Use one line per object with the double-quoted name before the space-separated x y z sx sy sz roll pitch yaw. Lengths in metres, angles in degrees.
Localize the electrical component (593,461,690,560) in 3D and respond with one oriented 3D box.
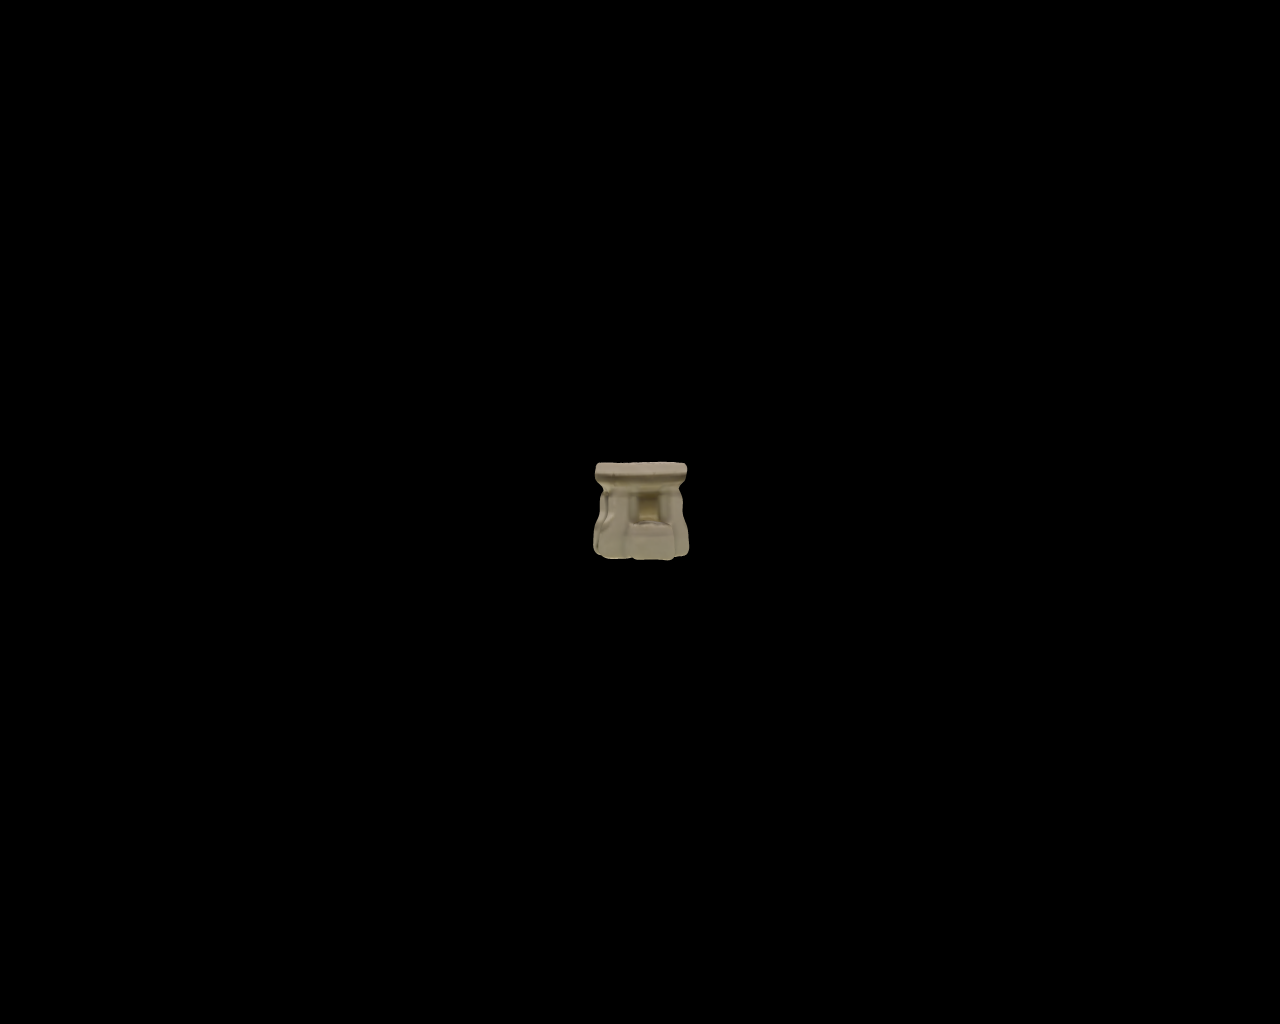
"electrical component" 0.001 -0.003 0.650 0.058 0.057 0.078 0 3 -11
